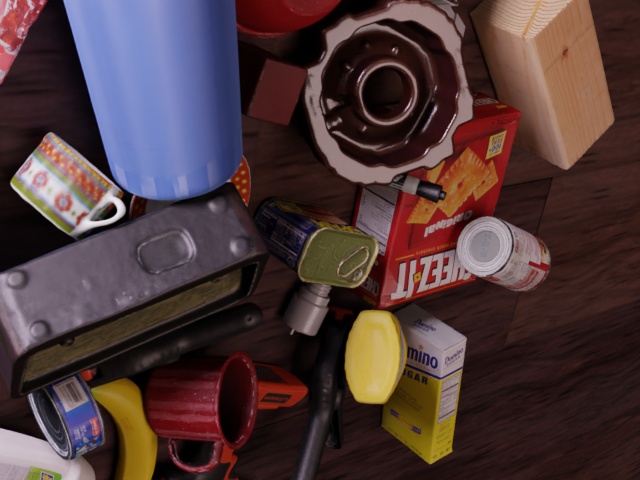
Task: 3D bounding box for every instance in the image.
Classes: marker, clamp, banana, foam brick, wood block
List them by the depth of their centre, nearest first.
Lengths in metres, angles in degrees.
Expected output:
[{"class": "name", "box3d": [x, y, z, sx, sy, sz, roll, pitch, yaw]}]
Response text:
[{"class": "foam brick", "box3d": [-0.058, -0.137, 0.912, 0.051, 0.078, 0.053, 9, 109, -46]}, {"class": "clamp", "box3d": [-0.135, 0.093, 0.969, 0.171, 0.120, 0.039, -24, 90, -31]}, {"class": "banana", "box3d": [-0.190, 0.194, 1.033, 0.069, 0.037, 0.198, -17, 127, -15]}, {"class": "marker", "box3d": [0.067, -0.063, 1.058, 0.020, 0.121, 0.020, 20, 89, -79]}, {"class": "wood block", "box3d": [0.249, -0.188, 1.175, 0.090, 0.090, 0.206, -44, 139, -13]}, {"class": "clamp", "box3d": [0.010, 0.173, 1.191, 0.164, 0.036, 0.210, -26, 126, -75]}]

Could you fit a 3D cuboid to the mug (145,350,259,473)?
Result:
[{"class": "mug", "box3d": [-0.115, 0.163, 1.018, 0.093, 0.082, 0.117, 33, 59, -66]}]

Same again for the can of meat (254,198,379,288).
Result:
[{"class": "can of meat", "box3d": [-0.007, 0.001, 1.048, 0.101, 0.084, 0.057, 10, 108, -48]}]

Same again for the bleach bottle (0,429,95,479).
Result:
[{"class": "bleach bottle", "box3d": [-0.287, 0.215, 0.928, 0.102, 0.068, 0.250, -57, 142, 1]}]

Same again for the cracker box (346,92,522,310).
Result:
[{"class": "cracker box", "box3d": [0.120, -0.044, 1.154, 0.163, 0.072, 0.214, -13, 124, -39]}]

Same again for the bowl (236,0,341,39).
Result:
[{"class": "bowl", "box3d": [-0.018, -0.241, 0.902, 0.161, 0.055, 0.162, -24, 130, -33]}]

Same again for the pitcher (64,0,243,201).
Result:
[{"class": "pitcher", "box3d": [-0.118, -0.161, 0.806, 0.149, 0.145, 0.243, -21, 131, -21]}]

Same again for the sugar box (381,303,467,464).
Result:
[{"class": "sugar box", "box3d": [0.122, 0.173, 1.282, 0.048, 0.093, 0.176, -25, 130, -32]}]

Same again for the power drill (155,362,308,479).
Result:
[{"class": "power drill", "box3d": [-0.087, 0.223, 1.134, 0.184, 0.057, 0.188, 17, 101, -52]}]

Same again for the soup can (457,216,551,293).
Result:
[{"class": "soup can", "box3d": [0.202, 0.017, 1.172, 0.102, 0.069, 0.068, 19, 101, -53]}]

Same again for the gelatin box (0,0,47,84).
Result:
[{"class": "gelatin box", "box3d": [-0.239, -0.164, 0.751, 0.073, 0.030, 0.089, 27, 95, -50]}]

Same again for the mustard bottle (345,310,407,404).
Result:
[{"class": "mustard bottle", "box3d": [0.065, 0.127, 1.178, 0.191, 0.058, 0.096, 31, 60, -81]}]

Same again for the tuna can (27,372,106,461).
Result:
[{"class": "tuna can", "box3d": [-0.222, 0.147, 0.928, 0.033, 0.086, 0.086, -25, 131, -30]}]

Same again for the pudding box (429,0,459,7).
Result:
[{"class": "pudding box", "box3d": [0.086, -0.271, 0.976, 0.113, 0.039, 0.090, 12, 83, -49]}]
